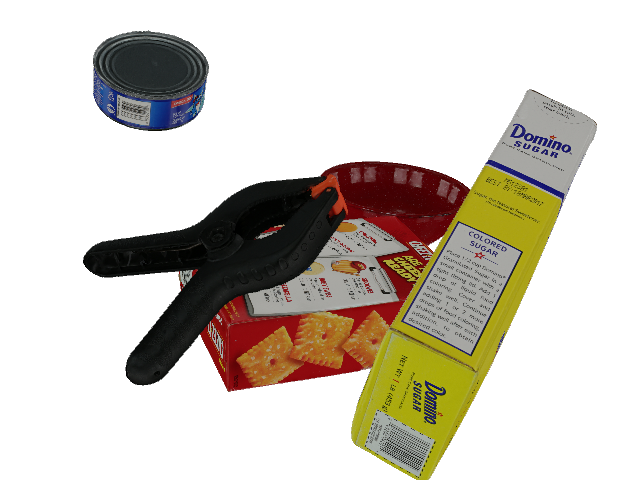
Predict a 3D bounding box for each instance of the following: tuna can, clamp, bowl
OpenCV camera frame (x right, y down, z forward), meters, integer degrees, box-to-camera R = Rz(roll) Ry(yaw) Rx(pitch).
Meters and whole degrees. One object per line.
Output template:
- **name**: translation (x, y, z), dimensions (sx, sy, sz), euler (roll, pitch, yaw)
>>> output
- **tuna can**: translation (-0.129, -0.121, 0.807), dimensions (0.086, 0.034, 0.086), euler (7, 43, -6)
- **clamp**: translation (-0.060, 0.018, 0.650), dimensions (0.171, 0.120, 0.039), euler (-24, -39, 3)
- **bowl**: translation (0.076, -0.032, 1.118), dimensions (0.162, 0.055, 0.162), euler (5, 22, -2)

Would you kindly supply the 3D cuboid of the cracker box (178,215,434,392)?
- **cracker box**: translation (-0.001, 0.049, 0.923), dimensions (0.213, 0.072, 0.164), euler (-6, 27, -20)

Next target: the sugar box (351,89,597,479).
- **sugar box**: translation (0.075, 0.017, 0.499), dimensions (0.048, 0.093, 0.176), euler (28, 51, 12)

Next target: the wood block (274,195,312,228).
- **wood block**: translation (-0.020, 0.045, 1.486), dimensions (0.090, 0.206, 0.090), euler (9, 22, 8)
